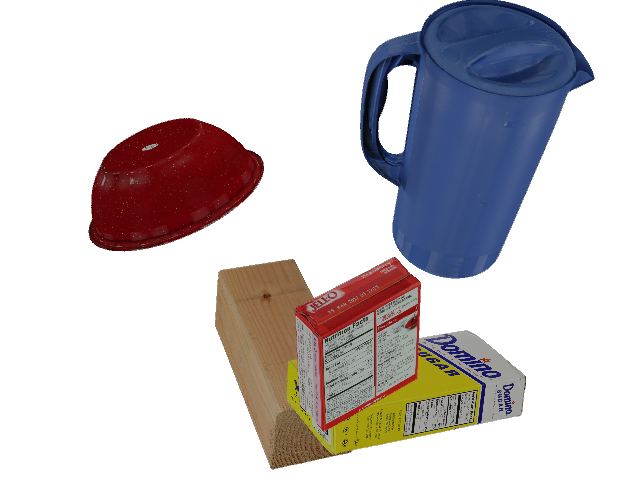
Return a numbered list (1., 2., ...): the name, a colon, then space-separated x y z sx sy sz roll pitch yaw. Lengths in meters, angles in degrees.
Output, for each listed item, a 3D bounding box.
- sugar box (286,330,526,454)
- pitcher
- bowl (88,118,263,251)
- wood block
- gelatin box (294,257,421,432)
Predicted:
1. sugar box: 0.070 0.121 0.880 0.176 0.048 0.093 -10 26 -23
2. pitcher: 0.124 -0.082 0.953 0.149 0.243 0.144 38 52 25
3. bowl: -0.132 -0.058 0.901 0.162 0.055 0.162 -17 28 9
4. wood block: -0.038 0.123 1.112 0.090 0.090 0.206 -9 42 -18
5. gelatin box: 0.022 0.062 0.634 0.073 0.089 0.030 -26 47 -24
